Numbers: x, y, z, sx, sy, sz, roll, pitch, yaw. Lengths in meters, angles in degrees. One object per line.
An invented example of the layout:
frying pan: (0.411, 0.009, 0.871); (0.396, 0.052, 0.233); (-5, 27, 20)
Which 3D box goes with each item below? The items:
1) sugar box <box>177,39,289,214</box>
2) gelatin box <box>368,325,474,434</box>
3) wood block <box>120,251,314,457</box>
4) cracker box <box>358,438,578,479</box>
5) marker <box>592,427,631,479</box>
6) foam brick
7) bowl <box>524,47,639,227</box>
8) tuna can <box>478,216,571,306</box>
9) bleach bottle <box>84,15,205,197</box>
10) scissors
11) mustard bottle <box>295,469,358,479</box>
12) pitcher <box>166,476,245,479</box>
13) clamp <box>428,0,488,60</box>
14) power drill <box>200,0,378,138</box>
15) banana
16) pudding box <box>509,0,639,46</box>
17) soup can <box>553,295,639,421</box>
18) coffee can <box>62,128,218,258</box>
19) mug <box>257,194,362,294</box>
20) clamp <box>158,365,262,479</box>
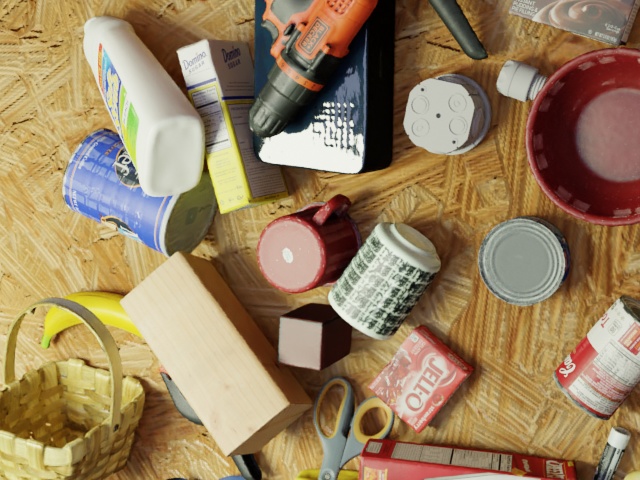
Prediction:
sugar box: (-0.091, -0.121, 1.128); (0.048, 0.093, 0.176); (-17, 90, 25)
gelatin box: (0.105, 0.144, 1.111); (0.073, 0.030, 0.089); (41, 112, 14)
wood block: (-0.111, 0.122, 1.151); (0.090, 0.090, 0.206); (-40, 73, 8)
cracker box: (0.144, 0.295, 1.073); (0.214, 0.072, 0.164); (4, 100, 10)
marker: (0.277, 0.241, 1.053); (0.020, 0.020, 0.121); (22, 106, 20)
foam brick: (-0.005, 0.101, 1.129); (0.053, 0.078, 0.051); (7, 101, 25)
bowl: (0.274, -0.095, 0.985); (0.162, 0.055, 0.162); (4, 99, 24)
tuna can: (0.201, 0.020, 1.047); (0.086, 0.033, 0.086); (4, 99, 24)
bleach bottle: (-0.201, -0.160, 1.148); (0.251, 0.068, 0.103); (54, 145, 40)
scissors: (0.028, 0.243, 1.119); (0.096, 0.016, 0.201); (0, 67, 10)
mustard bottle: (0.018, 0.350, 1.164); (0.096, 0.058, 0.192); (2, 99, 12)
pitcher: (-0.149, 0.351, 1.141); (0.149, 0.242, 0.145); (-11, 95, 32)
clamp: (0.096, -0.267, 1.007); (0.210, 0.036, 0.165); (11, 104, -8)
power drill: (-0.057, -0.218, 1.042); (0.188, 0.057, 0.185); (43, 111, 13)
banana: (-0.255, 0.093, 1.267); (0.198, 0.037, 0.069); (-2, 115, 26)
pudding box: (0.243, -0.237, 0.988); (0.114, 0.039, 0.090); (22, 106, 21)
soup can: (0.278, 0.111, 1.006); (0.068, 0.068, 0.102); (41, 111, 14)
coffee can: (-0.198, -0.052, 1.180); (0.140, 0.102, 0.103); (24, 107, 20)
mug: (-0.007, 0.001, 1.113); (0.093, 0.081, 0.117); (42, 112, 13)
clamp: (-0.103, 0.179, 1.208); (0.171, 0.039, 0.120); (39, 100, 12)
